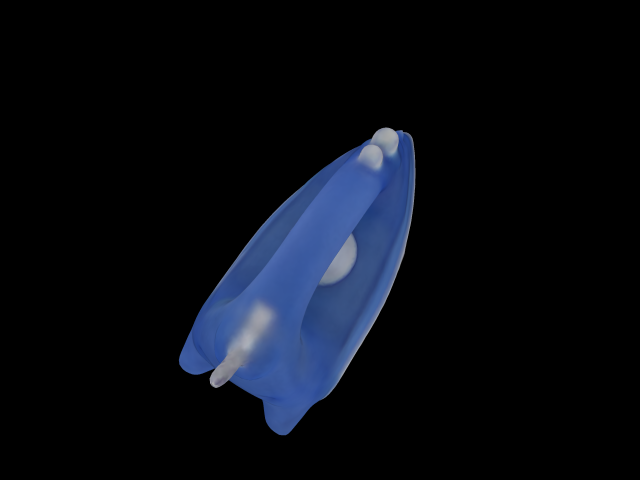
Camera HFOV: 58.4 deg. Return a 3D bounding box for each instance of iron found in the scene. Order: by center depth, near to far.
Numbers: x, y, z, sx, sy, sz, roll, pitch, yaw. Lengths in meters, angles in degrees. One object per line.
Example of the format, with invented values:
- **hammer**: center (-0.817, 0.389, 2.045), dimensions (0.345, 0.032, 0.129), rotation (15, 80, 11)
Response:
- **iron**: center (0.004, 0.001, 0.400), dimensions (0.118, 0.141, 0.258), rotation (31, 79, 7)
